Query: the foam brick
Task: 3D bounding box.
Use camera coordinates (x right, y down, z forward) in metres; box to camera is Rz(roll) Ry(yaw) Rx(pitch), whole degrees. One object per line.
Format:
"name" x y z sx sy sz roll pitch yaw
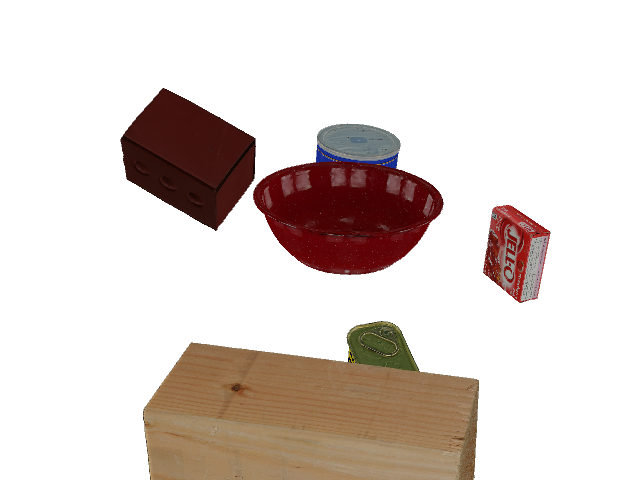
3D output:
"foam brick" -0.089 -0.055 0.725 0.078 0.051 0.053 29 -27 11

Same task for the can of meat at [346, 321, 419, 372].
"can of meat" 0.061 0.147 1.071 0.057 0.084 0.102 -10 44 -13

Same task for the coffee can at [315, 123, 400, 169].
"coffee can" 0.041 -0.062 1.334 0.103 0.140 0.103 4 27 -2

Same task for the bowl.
"bowl" 0.023 -0.015 0.914 0.162 0.055 0.162 2 24 -1

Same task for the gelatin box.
"gelatin box" 0.221 0.014 1.211 0.030 0.089 0.073 -11 32 -25

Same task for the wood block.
"wood block" -0.003 0.139 0.718 0.206 0.090 0.090 6 28 15
